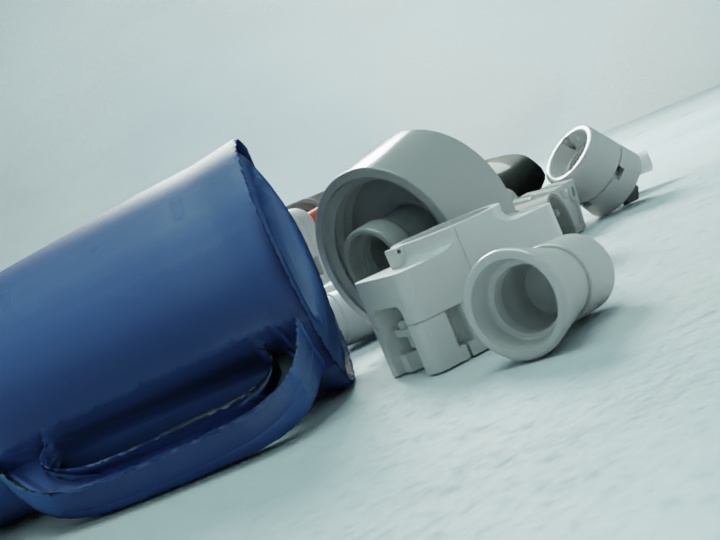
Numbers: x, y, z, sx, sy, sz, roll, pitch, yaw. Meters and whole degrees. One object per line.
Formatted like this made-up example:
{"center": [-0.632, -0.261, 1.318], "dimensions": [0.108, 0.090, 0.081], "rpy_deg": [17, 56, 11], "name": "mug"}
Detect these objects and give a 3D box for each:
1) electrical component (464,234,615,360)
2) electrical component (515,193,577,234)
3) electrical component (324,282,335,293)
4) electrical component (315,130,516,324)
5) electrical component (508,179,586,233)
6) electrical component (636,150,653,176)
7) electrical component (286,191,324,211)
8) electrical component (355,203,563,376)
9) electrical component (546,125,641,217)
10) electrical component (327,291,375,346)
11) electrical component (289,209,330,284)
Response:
{"center": [0.076, 0.007, 0.435], "dimensions": [0.044, 0.044, 0.065], "rpy_deg": [-20, 0, 36], "name": "electrical component"}
{"center": [0.092, -0.015, 0.642], "dimensions": [0.077, 0.043, 0.079], "rpy_deg": [-21, 4, 27], "name": "electrical component"}
{"center": [0.000, 0.000, 0.713], "dimensions": [0.047, 0.076, 0.066], "rpy_deg": [-22, 4, 14], "name": "electrical component"}
{"center": [0.025, -0.015, 0.579], "dimensions": [0.108, 0.108, 0.060], "rpy_deg": [-19, 11, 46], "name": "electrical component"}
{"center": [0.124, -0.038, 0.767], "dimensions": [0.055, 0.048, 0.066], "rpy_deg": [-12, 9, 30], "name": "electrical component"}
{"center": [0.205, -0.078, 0.871], "dimensions": [0.062, 0.043, 0.043], "rpy_deg": [-21, 4, 6], "name": "electrical component"}
{"center": [-0.098, -0.007, 1.196], "dimensions": [0.186, 0.105, 0.060], "rpy_deg": [-23, 3, -8], "name": "electrical component"}
{"center": [0.050, 0.005, 0.499], "dimensions": [0.089, 0.055, 0.050], "rpy_deg": [-24, 4, -25], "name": "electrical component"}
{"center": [0.172, -0.075, 0.799], "dimensions": [0.055, 0.047, 0.055], "rpy_deg": [-49, 23, 29], "name": "electrical component"}
{"center": [-0.018, 0.032, 0.654], "dimensions": [0.065, 0.044, 0.044], "rpy_deg": [-19, 2, -24], "name": "electrical component"}
{"center": [-0.051, 0.004, 0.819], "dimensions": [0.054, 0.095, 0.059], "rpy_deg": [-22, 4, 19], "name": "electrical component"}
